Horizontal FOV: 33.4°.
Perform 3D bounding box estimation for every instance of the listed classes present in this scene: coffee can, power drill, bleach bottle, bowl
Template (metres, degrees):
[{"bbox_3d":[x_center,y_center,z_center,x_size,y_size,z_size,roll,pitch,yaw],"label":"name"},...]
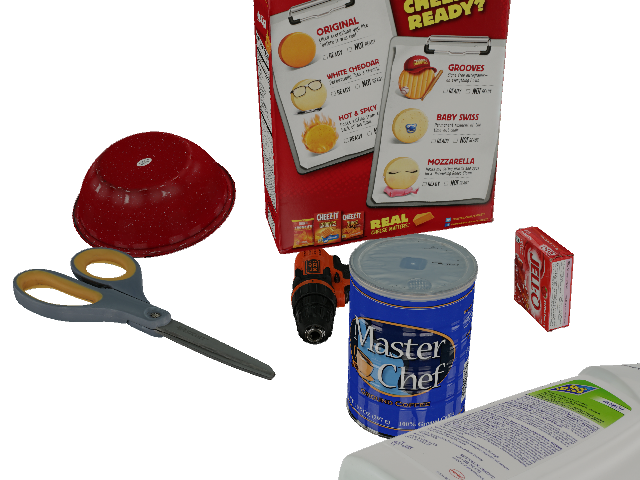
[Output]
[{"bbox_3d":[0.073,0.079,0.882,0.103,0.140,0.103,0,27,0],"label":"coffee can"},{"bbox_3d":[0.059,0.058,1.233,0.187,0.057,0.184,-2,28,0],"label":"power drill"},{"bbox_3d":[0.135,0.120,0.589,0.250,0.068,0.103,-14,24,-33],"label":"bleach bottle"},{"bbox_3d":[-0.165,-0.056,1.028,0.162,0.055,0.162,-4,42,3],"label":"bowl"}]

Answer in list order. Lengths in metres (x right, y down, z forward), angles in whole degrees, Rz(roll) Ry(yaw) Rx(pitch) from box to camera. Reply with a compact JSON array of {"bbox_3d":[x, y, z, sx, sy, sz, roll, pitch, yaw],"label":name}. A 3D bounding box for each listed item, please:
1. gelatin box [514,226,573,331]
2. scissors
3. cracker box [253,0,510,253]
[{"bbox_3d":[0.234,0.040,1.125,0.030,0.089,0.073,-13,29,-16],"label":"gelatin box"},{"bbox_3d":[-0.109,0.044,0.722,0.202,0.016,0.096,12,30,14],"label":"scissors"},{"bbox_3d":[0.040,-0.107,0.737,0.164,0.214,0.072,-9,32,-11],"label":"cracker box"}]
